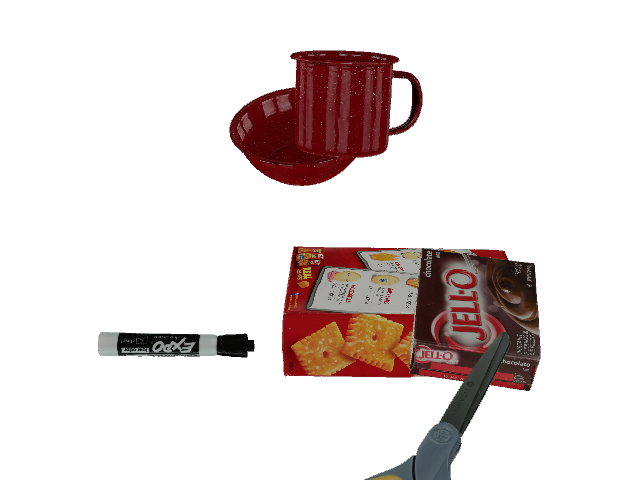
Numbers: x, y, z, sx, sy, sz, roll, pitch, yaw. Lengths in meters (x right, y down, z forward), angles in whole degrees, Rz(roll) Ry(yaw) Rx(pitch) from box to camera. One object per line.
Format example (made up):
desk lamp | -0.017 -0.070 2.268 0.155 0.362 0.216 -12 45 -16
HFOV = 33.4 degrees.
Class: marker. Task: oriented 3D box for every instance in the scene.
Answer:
marker | -0.112 0.081 0.833 0.121 0.020 0.020 0 0 3

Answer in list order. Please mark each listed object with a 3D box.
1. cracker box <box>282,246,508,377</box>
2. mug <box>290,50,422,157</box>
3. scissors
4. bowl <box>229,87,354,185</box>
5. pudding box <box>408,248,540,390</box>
cracker box | 0.075 0.066 0.996 0.213 0.072 0.164 1 20 1
mug | 0.031 -0.118 0.920 0.117 0.081 0.093 -2 16 -14
scissors | 0.078 0.126 0.592 0.201 0.016 0.096 -37 44 -29
bowl | -0.019 -0.109 1.196 0.162 0.055 0.162 -3 38 2
pudding box | 0.114 0.057 0.798 0.090 0.039 0.113 8 36 2
